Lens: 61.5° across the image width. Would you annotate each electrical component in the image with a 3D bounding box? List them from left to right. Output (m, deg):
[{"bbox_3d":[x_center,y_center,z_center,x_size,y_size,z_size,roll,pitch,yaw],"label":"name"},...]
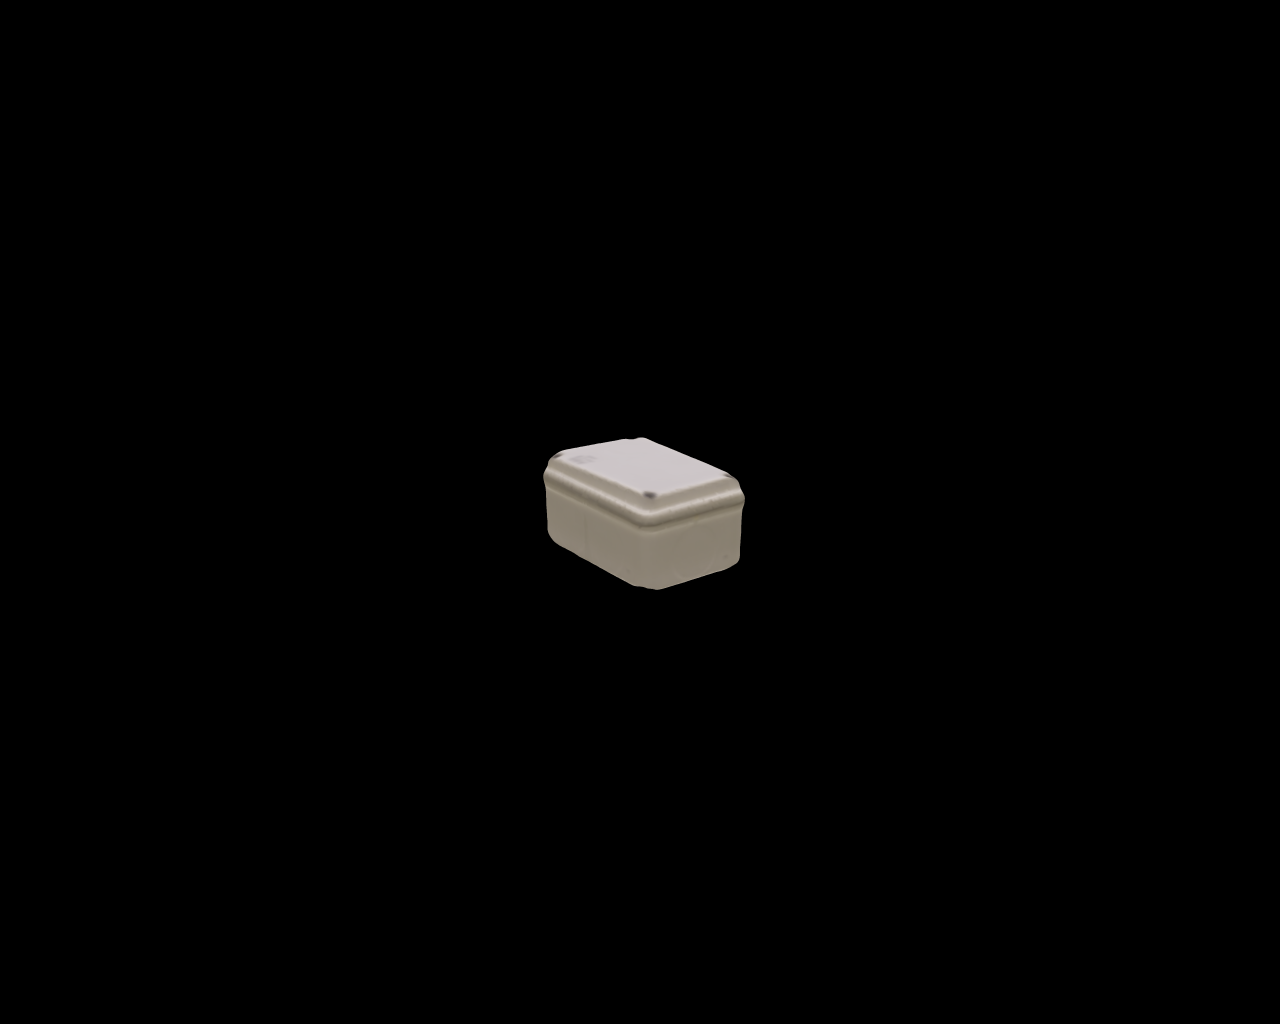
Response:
[{"bbox_3d":[0.001,-0.003,0.650,0.078,0.057,0.113,-14,24,-33],"label":"electrical component"}]
